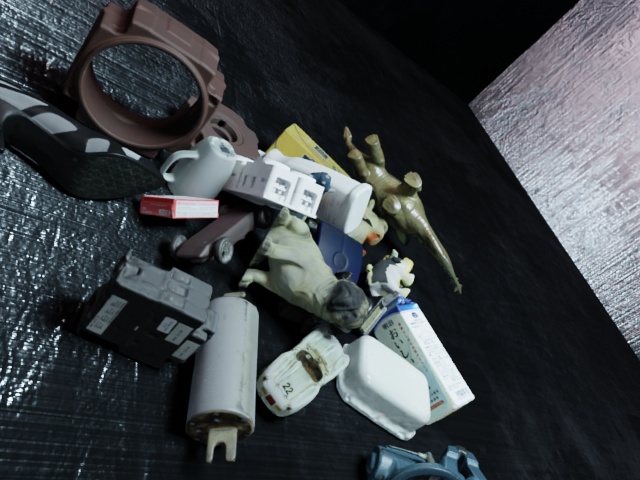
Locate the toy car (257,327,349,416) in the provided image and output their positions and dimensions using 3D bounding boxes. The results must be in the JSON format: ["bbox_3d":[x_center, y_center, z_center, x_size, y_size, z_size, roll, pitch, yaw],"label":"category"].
[{"bbox_3d":[-0.019,0.182,0.767,0.073,0.056,0.201,51,29,9],"label":"toy car"}]

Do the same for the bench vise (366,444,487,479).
[{"bbox_3d":[0.169,0.365,0.703,0.223,0.129,0.241,33,13,-10],"label":"bench vise"}]

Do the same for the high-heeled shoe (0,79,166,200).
[{"bbox_3d":[-0.337,-0.138,0.724,0.248,0.086,0.145,14,36,-45],"label":"high-heeled shoe"}]

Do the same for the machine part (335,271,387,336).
[{"bbox_3d":[0.063,0.107,0.933,0.138,0.084,0.039,48,-14,-30],"label":"machine part"}]

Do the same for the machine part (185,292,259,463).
[{"bbox_3d":[-0.116,0.153,0.654,0.079,0.079,0.243,30,33,-28],"label":"machine part"}]

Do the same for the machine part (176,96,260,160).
[{"bbox_3d":[-0.191,-0.195,1.011,0.179,0.056,0.179,34,30,-23],"label":"machine part"}]

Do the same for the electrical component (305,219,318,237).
[{"bbox_3d":[-0.002,-0.003,1.012,0.094,0.063,0.021,37,40,-31],"label":"electrical component"}]

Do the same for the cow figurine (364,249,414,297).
[{"bbox_3d":[0.140,0.071,1.112,0.098,0.068,0.167,39,28,-2],"label":"cow figurine"}]

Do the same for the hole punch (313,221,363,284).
[{"bbox_3d":[0.016,0.042,0.961,0.142,0.092,0.116,32,36,-33],"label":"hole punch"}]

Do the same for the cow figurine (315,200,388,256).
[{"bbox_3d":[0.068,-0.033,1.130,0.195,0.085,0.127,9,49,-44],"label":"cow figurine"}]

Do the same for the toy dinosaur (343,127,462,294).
[{"bbox_3d":[0.180,-0.080,1.230,0.472,0.105,0.198,57,-4,22],"label":"toy dinosaur"}]

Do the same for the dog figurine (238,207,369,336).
[{"bbox_3d":[-0.009,0.048,0.846,0.190,0.121,0.172,29,44,-7],"label":"dog figurine"}]

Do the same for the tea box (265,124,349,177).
[{"bbox_3d":[-0.031,-0.146,1.121,0.169,0.098,0.068,43,28,-4],"label":"tea box"}]

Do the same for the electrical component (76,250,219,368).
[{"bbox_3d":[-0.187,0.084,0.606,0.134,0.115,0.058,32,36,-25],"label":"electrical component"}]

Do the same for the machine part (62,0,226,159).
[{"bbox_3d":[-0.263,-0.235,0.814,0.201,0.201,0.087,28,38,-31],"label":"machine part"}]

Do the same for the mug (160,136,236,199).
[{"bbox_3d":[-0.193,-0.118,0.859,0.109,0.107,0.081,20,37,-44],"label":"mug"}]

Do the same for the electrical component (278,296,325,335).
[{"bbox_3d":[-0.026,0.101,0.870,0.078,0.045,0.102,34,31,-25],"label":"electrical component"}]

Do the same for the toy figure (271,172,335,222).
[{"bbox_3d":[-0.035,-0.075,0.966,0.064,0.154,0.058,13,46,-44],"label":"toy figure"}]

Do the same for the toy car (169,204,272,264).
[{"bbox_3d":[-0.145,-0.008,0.811,0.202,0.089,0.053,-52,143,-60],"label":"toy car"}]
